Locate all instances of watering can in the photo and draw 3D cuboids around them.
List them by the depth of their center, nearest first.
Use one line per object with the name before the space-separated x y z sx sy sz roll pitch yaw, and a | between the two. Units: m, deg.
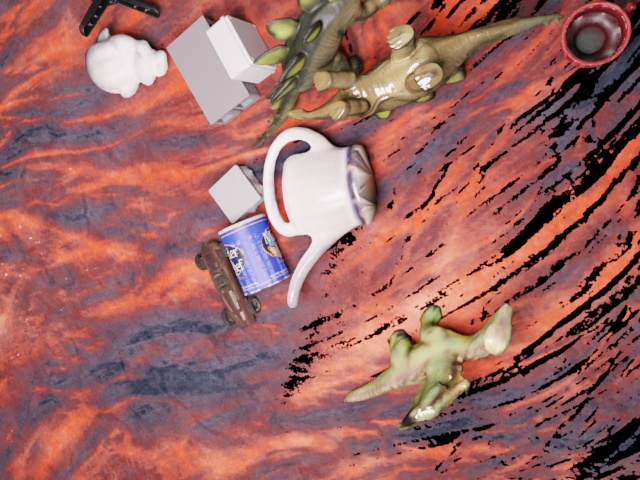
watering can | 0.003 -0.049 0.983 0.223 0.104 0.348 -8 90 21

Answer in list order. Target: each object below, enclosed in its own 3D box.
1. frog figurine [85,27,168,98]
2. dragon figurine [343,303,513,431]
frog figurine | -0.406 -0.365 1.092 0.160 0.125 0.134 24 126 12
dragon figurine | 0.172 0.236 0.896 0.406 0.245 0.122 -43 88 19
